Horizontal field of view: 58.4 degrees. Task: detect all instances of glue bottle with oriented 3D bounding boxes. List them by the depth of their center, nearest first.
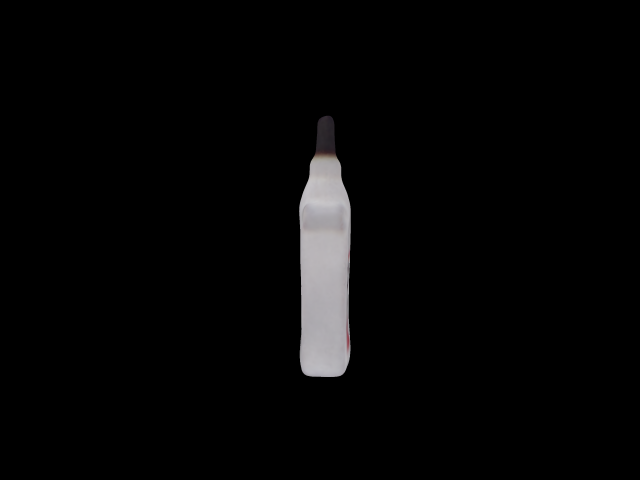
[{"bbox_3d":[0.004,0.001,0.400,0.037,0.173,0.078,0,7,0],"label":"glue bottle"}]
